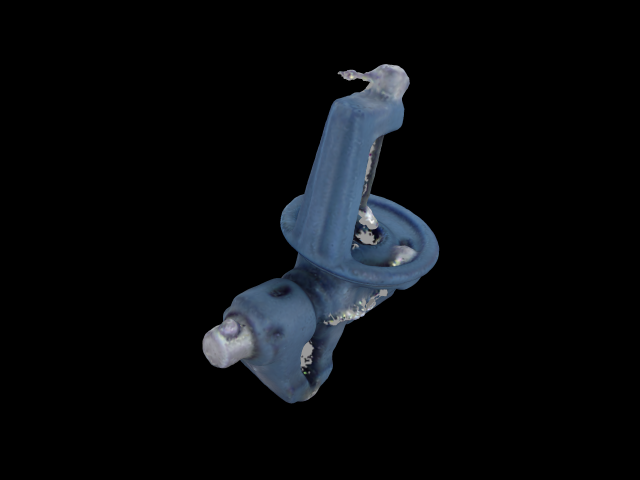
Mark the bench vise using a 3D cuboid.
[{"bbox_3d":[0.014,0.005,0.396,0.121,0.220,0.208,18,48,18],"label":"bench vise"}]
